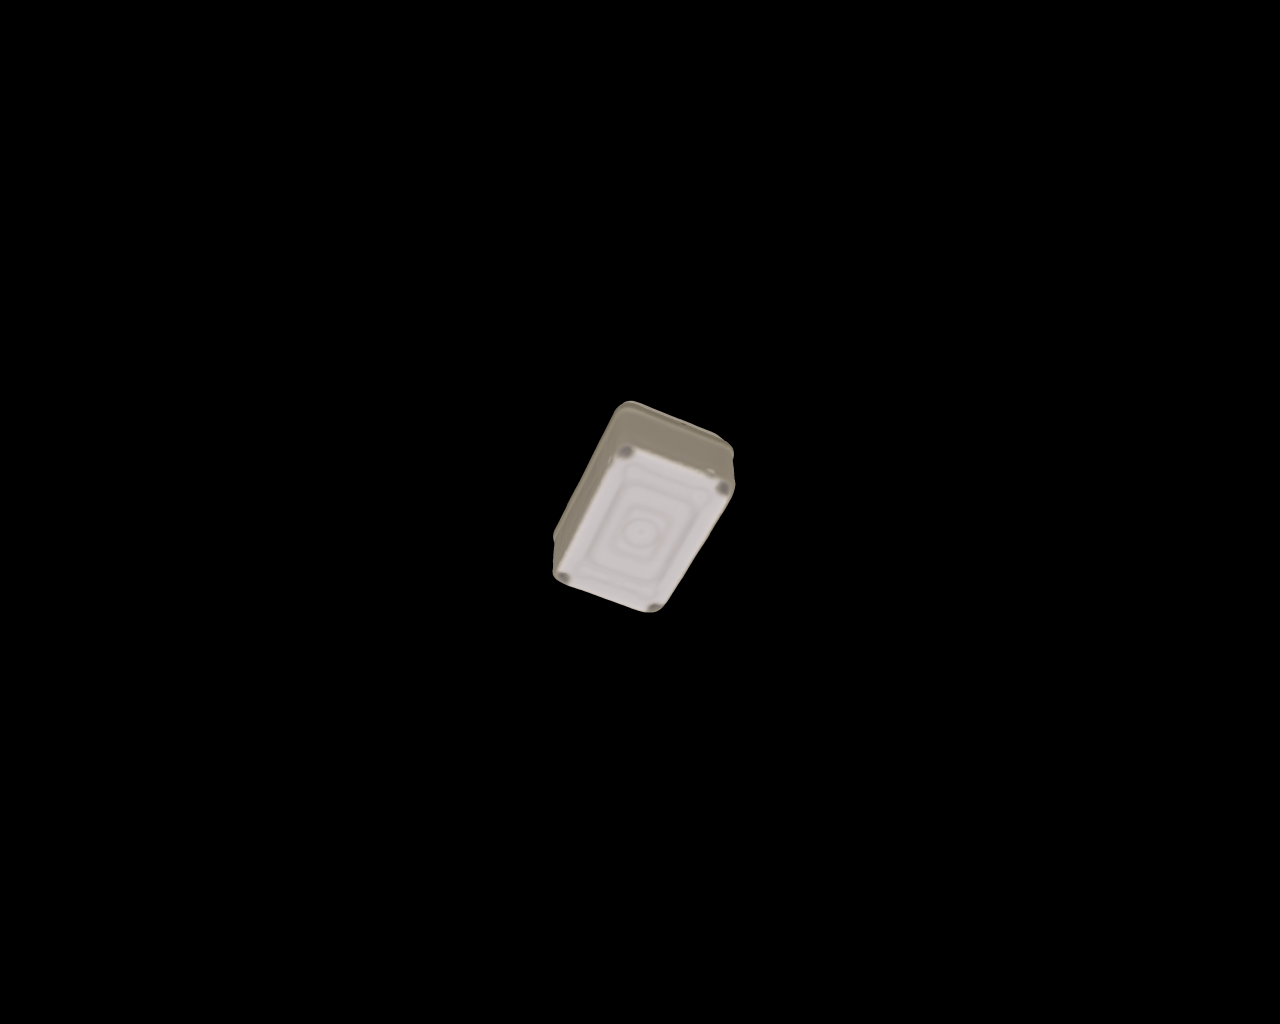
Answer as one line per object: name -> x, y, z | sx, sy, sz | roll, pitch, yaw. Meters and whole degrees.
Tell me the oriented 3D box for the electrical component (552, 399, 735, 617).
electrical component -> 0.001, -0.003, 0.650 | 0.078, 0.113, 0.057 | 21, 32, -14
